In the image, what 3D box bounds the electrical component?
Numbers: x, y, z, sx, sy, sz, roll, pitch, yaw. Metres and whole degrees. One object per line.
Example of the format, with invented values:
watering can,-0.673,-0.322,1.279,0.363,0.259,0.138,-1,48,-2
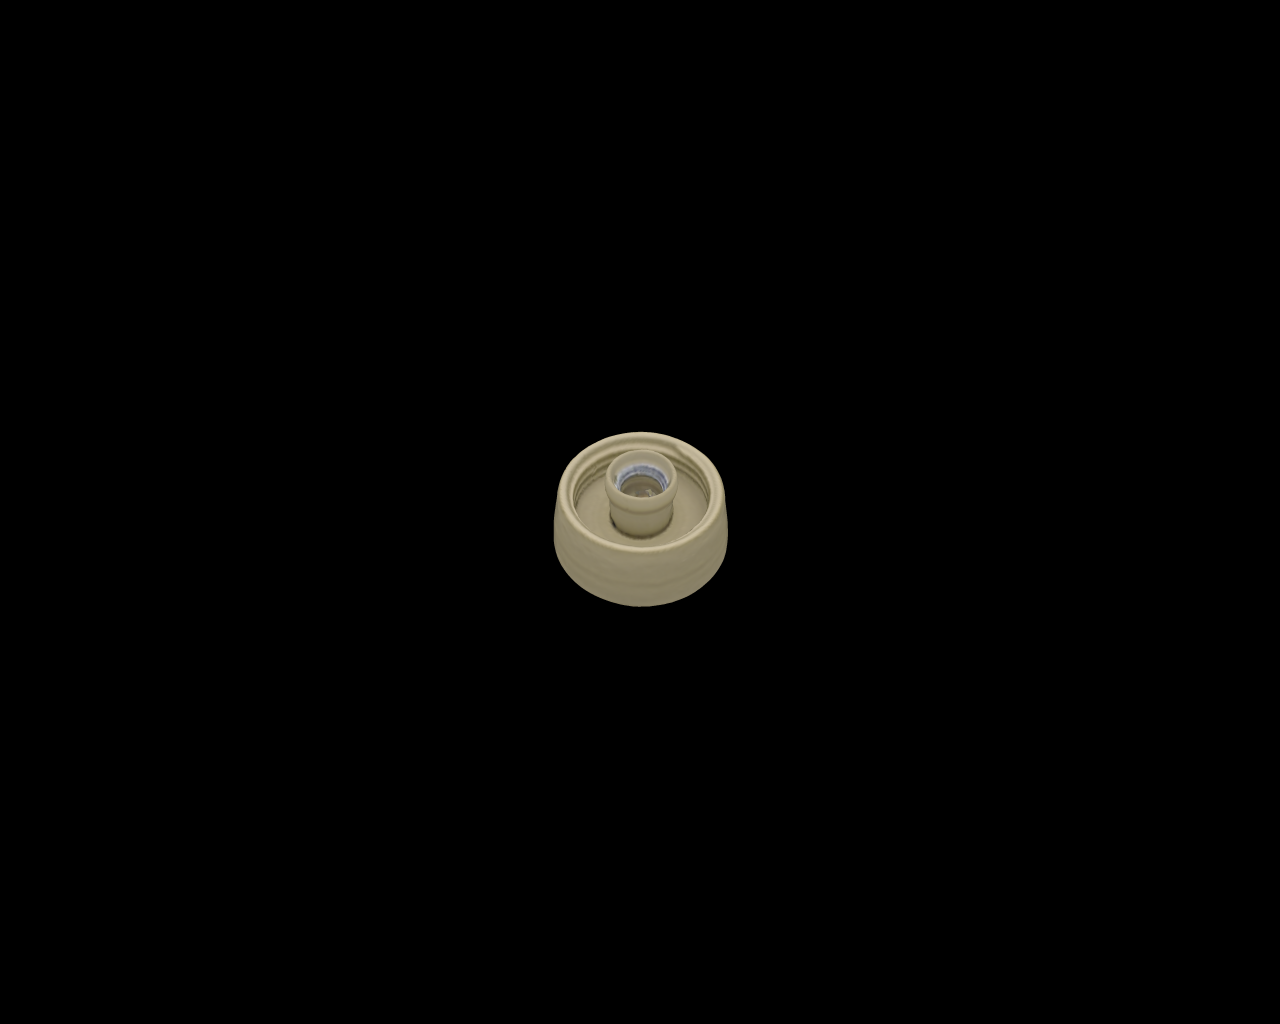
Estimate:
electrical component,0.001,-0.003,0.650,0.108,0.108,0.060,0,-42,0
